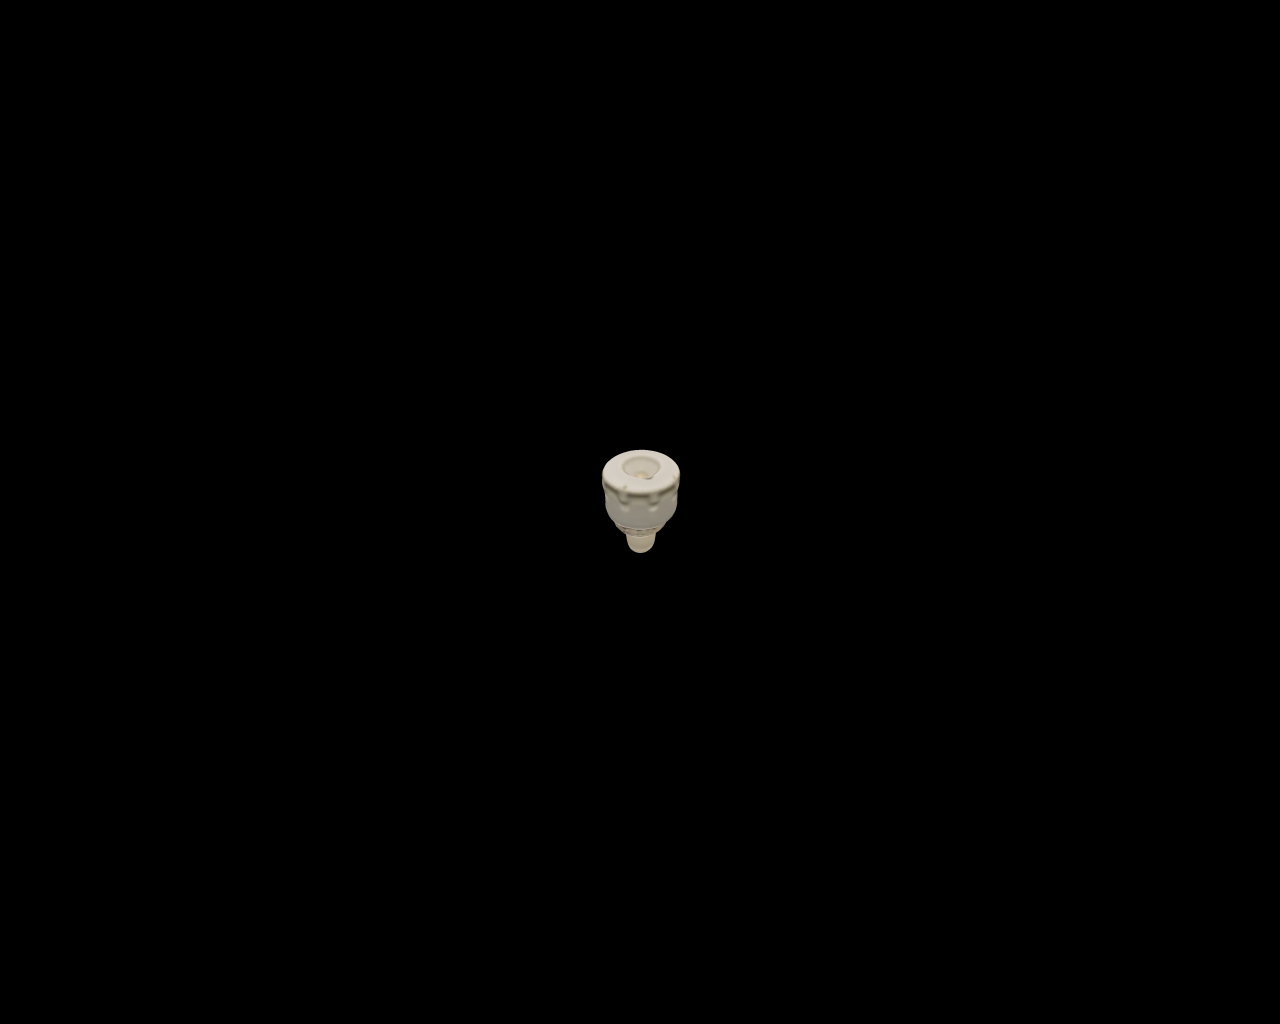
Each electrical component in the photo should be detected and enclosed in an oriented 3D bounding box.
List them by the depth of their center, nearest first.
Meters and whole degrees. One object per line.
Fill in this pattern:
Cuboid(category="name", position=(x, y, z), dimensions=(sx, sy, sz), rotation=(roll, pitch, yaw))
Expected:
Cuboid(category="electrical component", position=(0.001, -0.003, 0.650), dimensions=(0.048, 0.062, 0.048), rotation=(0, 34, 0))
